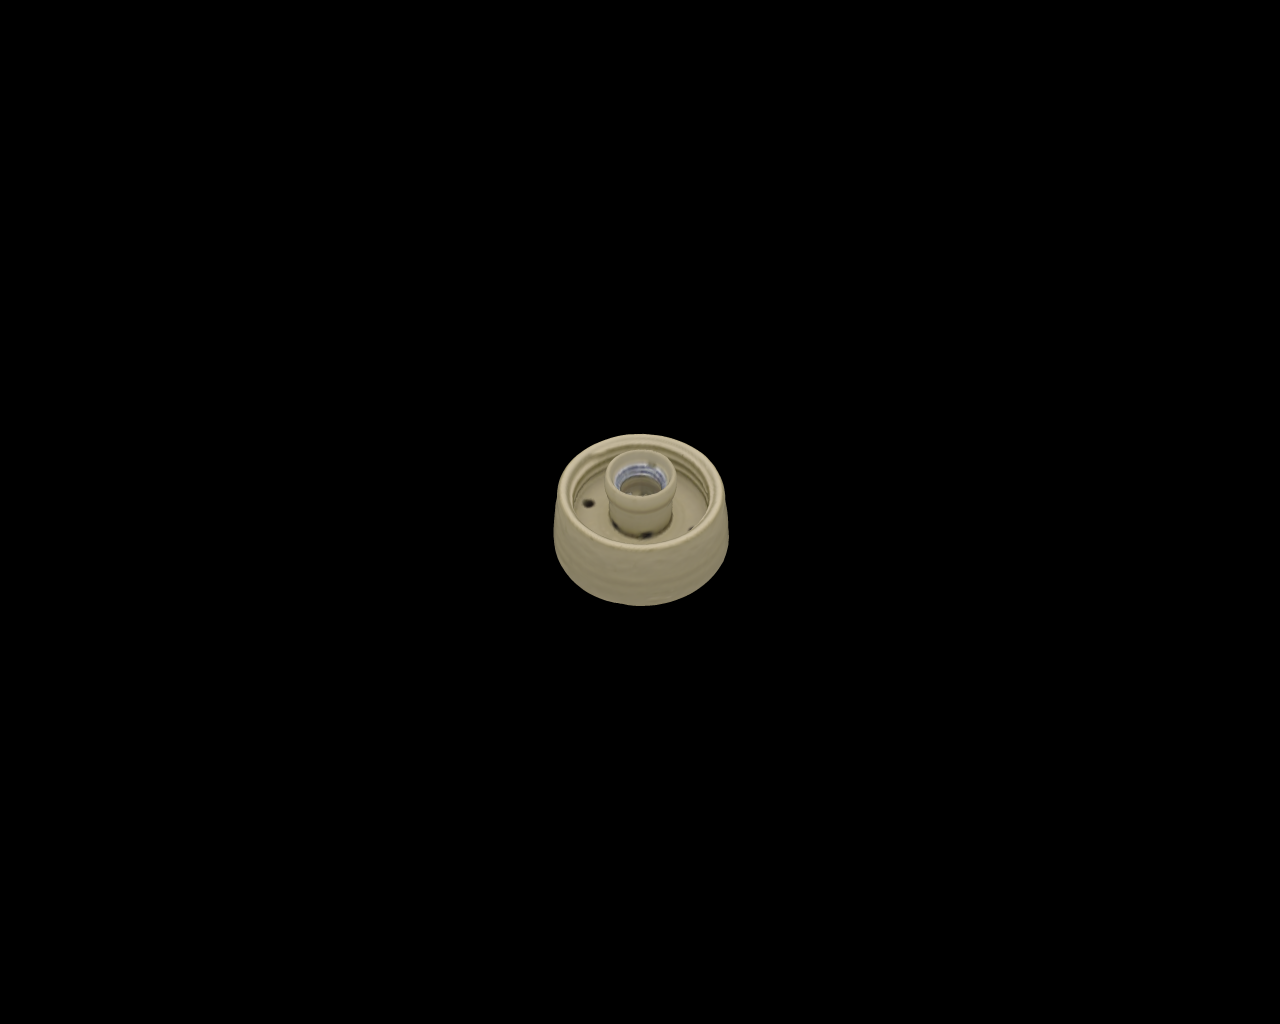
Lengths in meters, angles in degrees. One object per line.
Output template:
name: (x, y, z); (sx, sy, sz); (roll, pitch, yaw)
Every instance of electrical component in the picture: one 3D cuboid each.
electrical component: (0.001, -0.003, 0.650); (0.108, 0.108, 0.060); (0, -43, 0)
